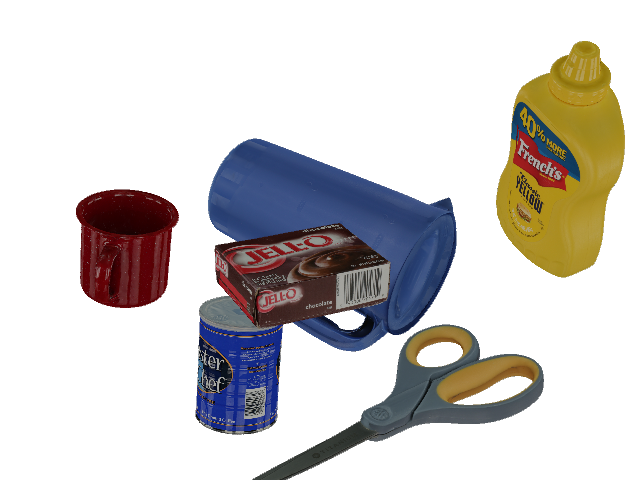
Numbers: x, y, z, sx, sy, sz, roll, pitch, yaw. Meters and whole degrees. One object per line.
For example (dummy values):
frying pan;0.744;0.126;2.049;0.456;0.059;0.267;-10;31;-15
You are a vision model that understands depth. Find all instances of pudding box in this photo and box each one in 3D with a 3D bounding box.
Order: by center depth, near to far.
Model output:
pudding box;-0.015;0.025;0.826;0.113;0.039;0.090;-9;25;-23

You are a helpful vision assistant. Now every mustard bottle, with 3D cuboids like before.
mustard bottle;0.177;-0.065;0.780;0.058;0.096;0.192;-21;-38;-17

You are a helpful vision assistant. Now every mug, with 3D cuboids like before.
mug;-0.182;0.015;0.981;0.093;0.081;0.117;10;28;2

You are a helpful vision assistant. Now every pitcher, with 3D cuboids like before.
pitcher;0.002;-0.004;1.080;0.243;0.145;0.149;26;27;25

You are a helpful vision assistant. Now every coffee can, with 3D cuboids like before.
coffee can;-0.099;0.150;1.299;0.103;0.140;0.103;4;18;-1

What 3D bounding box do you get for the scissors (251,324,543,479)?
scissors;0.033;0.093;0.623;0.201;0.016;0.096;-12;31;-17
